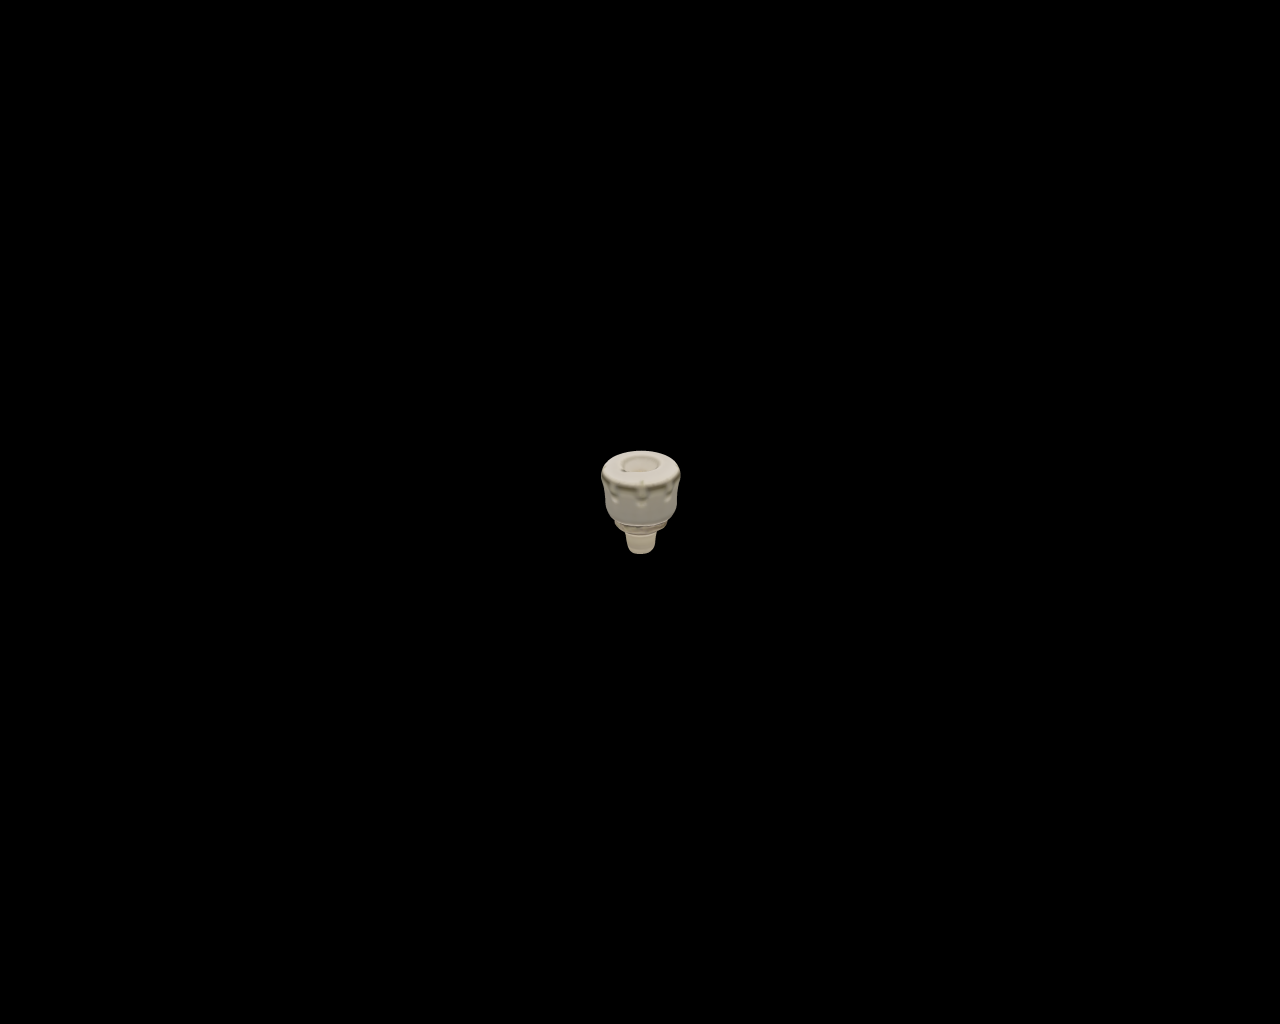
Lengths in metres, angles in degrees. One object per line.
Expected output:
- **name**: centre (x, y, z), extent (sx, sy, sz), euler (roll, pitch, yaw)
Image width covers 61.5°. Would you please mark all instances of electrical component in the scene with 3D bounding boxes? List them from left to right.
- **electrical component**: centre (0.001, -0.003, 0.650), extent (0.048, 0.062, 0.048), euler (0, 28, 0)
